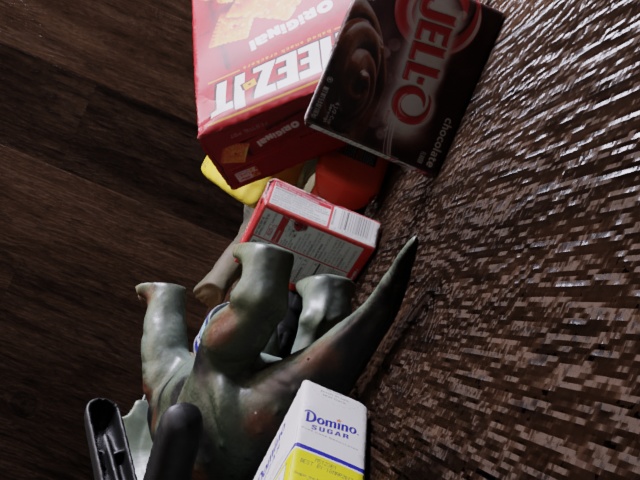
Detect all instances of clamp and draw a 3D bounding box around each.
[{"bbox_3d":[-0.117,0.196,0.665,0.165,0.036,0.210,1,88,62],"label":"clamp"}]

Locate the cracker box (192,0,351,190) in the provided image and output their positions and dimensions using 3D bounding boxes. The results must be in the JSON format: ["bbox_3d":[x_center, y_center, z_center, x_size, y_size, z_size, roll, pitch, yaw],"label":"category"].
[{"bbox_3d":[-0.019,-0.162,0.862,0.164,0.072,0.213,-21,46,14],"label":"cracker box"}]

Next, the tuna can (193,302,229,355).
[{"bbox_3d":[-0.065,0.094,0.928,0.086,0.086,0.034,-78,14,-58],"label":"tuna can"}]

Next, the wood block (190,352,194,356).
[{"bbox_3d":[-0.112,0.172,1.019,0.206,0.090,0.090,137,155,-73],"label":"wood block"}]

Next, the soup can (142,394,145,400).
[{"bbox_3d":[-0.145,0.189,1.174,0.068,0.102,0.068,-159,91,-84],"label":"soup can"}]

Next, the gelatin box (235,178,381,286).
[{"bbox_3d":[-0.010,0.001,0.782,0.073,0.089,0.030,120,170,-48],"label":"gelatin box"}]

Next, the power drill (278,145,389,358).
[{"bbox_3d":[-0.006,0.001,0.887,0.184,0.057,0.188,-75,10,-51],"label":"power drill"}]

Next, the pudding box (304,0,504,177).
[{"bbox_3d":[0.051,-0.108,0.668,0.039,0.090,0.113,-116,49,-84],"label":"pudding box"}]

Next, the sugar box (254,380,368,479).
[{"bbox_3d":[-0.014,0.153,0.512,0.176,0.048,0.093,-74,9,-66],"label":"sugar box"}]

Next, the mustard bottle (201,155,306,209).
[{"bbox_3d":[-0.026,-0.121,0.948,0.096,0.058,0.191,36,96,47],"label":"mustard bottle"}]
